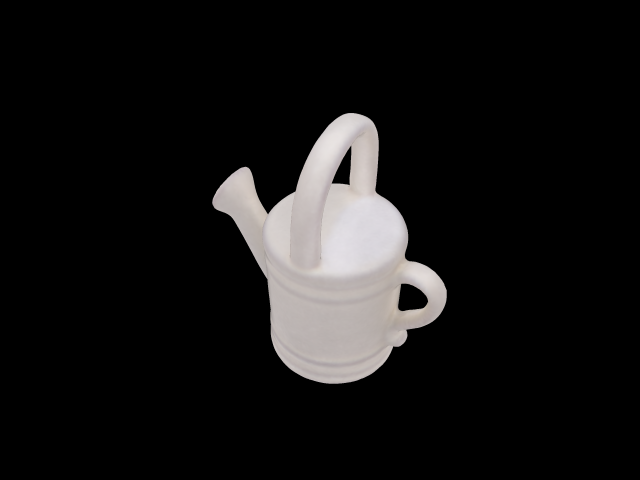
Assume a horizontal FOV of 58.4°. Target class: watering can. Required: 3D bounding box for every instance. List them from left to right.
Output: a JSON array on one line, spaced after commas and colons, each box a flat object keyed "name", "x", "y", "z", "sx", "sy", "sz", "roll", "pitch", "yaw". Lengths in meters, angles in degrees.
[{"name": "watering can", "x": 0.003, "y": 0.003, "z": 0.399, "sx": 0.172, "sy": 0.194, "sz": 0.101, "roll": 6, "pitch": 43, "yaw": 7}]
